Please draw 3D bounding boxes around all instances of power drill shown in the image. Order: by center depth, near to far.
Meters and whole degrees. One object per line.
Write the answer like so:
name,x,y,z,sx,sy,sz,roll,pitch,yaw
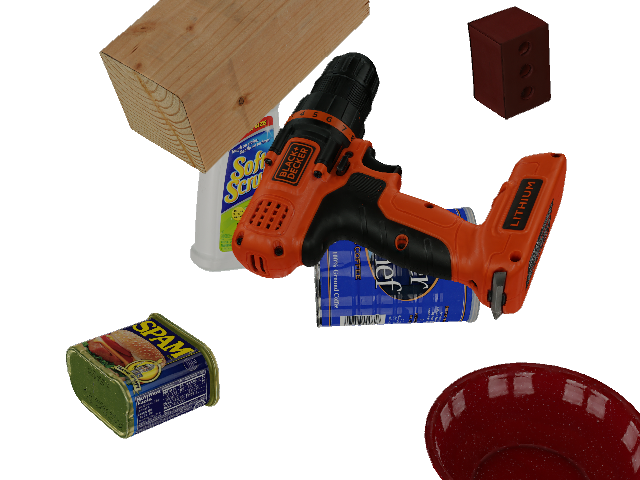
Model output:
power drill,0.057,-0.038,0.686,0.188,0.184,0.057,15,-31,18

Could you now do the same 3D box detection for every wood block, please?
wood block,-0.061,-0.165,0.849,0.090,0.206,0.091,32,-25,27

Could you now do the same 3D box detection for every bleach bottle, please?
bleach bottle,-0.096,-0.095,1.218,0.102,0.251,0.068,-8,22,-26

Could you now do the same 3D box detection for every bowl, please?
bowl,0.155,0.160,0.766,0.162,0.055,0.162,-1,36,0

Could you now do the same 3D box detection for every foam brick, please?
foam brick,0.169,-0.159,0.950,0.053,0.078,0.051,-24,38,-16

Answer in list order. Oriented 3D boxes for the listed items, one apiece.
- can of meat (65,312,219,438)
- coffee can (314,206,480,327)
can of meat,-0.145,0.108,0.863,0.083,0.057,0.102,-19,31,-36
coffee can,0.065,0.024,0.946,0.140,0.103,0.103,-2,0,-1
